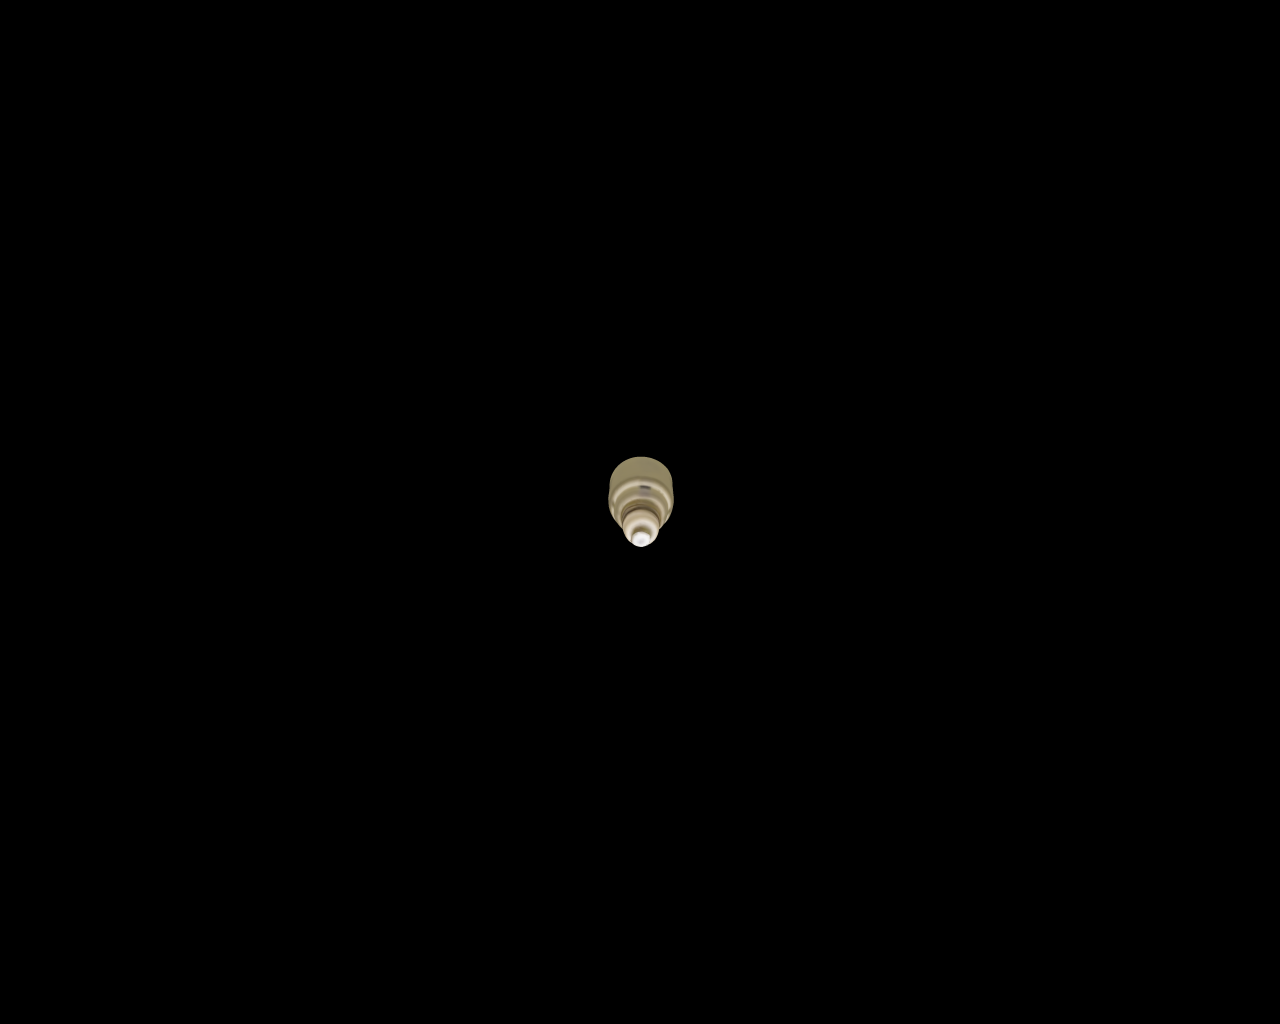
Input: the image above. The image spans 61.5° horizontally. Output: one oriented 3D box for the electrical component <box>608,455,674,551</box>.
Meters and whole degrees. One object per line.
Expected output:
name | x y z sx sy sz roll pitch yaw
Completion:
electrical component | 0.001 -0.003 0.650 0.040 0.040 0.078 0 31 0
